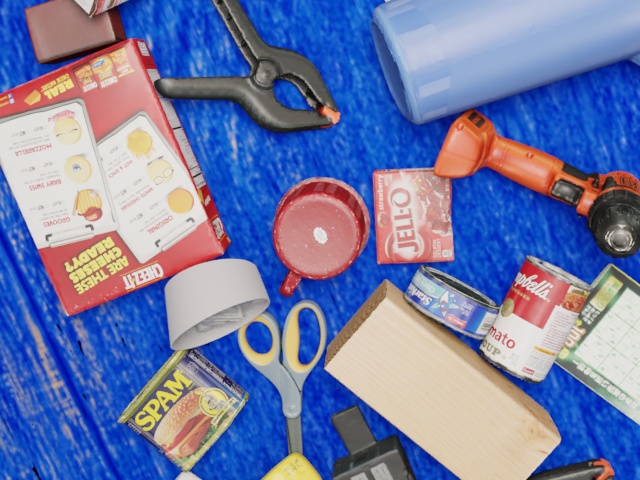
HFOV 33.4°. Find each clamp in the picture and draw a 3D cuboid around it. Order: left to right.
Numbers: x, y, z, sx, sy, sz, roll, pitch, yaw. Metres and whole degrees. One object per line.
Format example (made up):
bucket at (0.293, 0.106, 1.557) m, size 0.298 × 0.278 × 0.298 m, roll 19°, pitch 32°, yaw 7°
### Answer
clamp at (-0.056, -0.160, 0.980) m, size 0.171 × 0.039 × 0.120 m, roll 20°, pitch 85°, yaw -20°
clamp at (0.216, 0.301, 1.043) m, size 0.210 × 0.036 × 0.164 m, roll -42°, pitch 94°, yaw 8°

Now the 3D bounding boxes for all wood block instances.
wood block at (0.112, 0.141, 1.000) m, size 0.206 × 0.090 × 0.091 m, roll 39°, pitch 99°, yaw -3°

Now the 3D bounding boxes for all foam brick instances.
foam brick at (-0.226, -0.198, 0.991) m, size 0.078 × 0.053 × 0.051 m, roll -15°, pitch 97°, yaw 4°

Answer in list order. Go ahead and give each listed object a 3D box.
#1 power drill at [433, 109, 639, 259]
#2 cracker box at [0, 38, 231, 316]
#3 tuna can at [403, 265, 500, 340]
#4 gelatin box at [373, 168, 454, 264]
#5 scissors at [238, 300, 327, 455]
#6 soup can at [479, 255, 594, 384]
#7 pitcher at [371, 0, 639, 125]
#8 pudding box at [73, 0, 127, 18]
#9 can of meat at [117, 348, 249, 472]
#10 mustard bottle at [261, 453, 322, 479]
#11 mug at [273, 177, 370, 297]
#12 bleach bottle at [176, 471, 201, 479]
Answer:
power drill at (0.196, -0.048, 0.929) m, size 0.188 × 0.184 × 0.057 m, roll 25°, pitch 107°, yaw 8°
cracker box at (-0.200, -0.060, 1.001) m, size 0.164 × 0.072 × 0.213 m, roll -22°, pitch 97°, yaw 8°
tuna can at (0.122, 0.057, 0.989) m, size 0.086 × 0.086 × 0.034 m, roll 28°, pitch 98°, yaw -1°
gelatin box at (0.088, -0.023, 1.007) m, size 0.073 × 0.030 × 0.089 m, roll -2°, pitch 98°, yaw 4°
scissors at (-0.045, 0.153, 1.049) m, size 0.096 × 0.016 × 0.202 m, roll 13°, pitch 98°, yaw 4°
soup can at (0.200, 0.074, 0.995) m, size 0.068 × 0.068 × 0.102 m, roll 26°, pitch 99°, yaw 0°
pitcher at (0.168, -0.198, 0.910) m, size 0.243 × 0.145 × 0.149 m, roll -20°, pitch 55°, yaw -1°
pudding box at (-0.204, -0.261, 0.952) m, size 0.113 × 0.089 × 0.039 m, roll 44°, pitch 143°, yaw 11°
can of meat at (-0.131, 0.162, 1.037) m, size 0.084 × 0.057 × 0.102 m, roll 41°, pitch 99°, yaw -5°
mustard bottle at (0.005, 0.301, 1.003) m, size 0.096 × 0.058 × 0.191 m, roll -41°, pitch 84°, yaw -5°
mug at (-0.007, 0.001, 0.991) m, size 0.093 × 0.081 × 0.117 m, roll 32°, pitch 99°, yaw -1°
bleach bottle at (-0.058, 0.335, 1.036) m, size 0.251 × 0.102 × 0.068 m, roll 36°, pitch 132°, yaw -3°
